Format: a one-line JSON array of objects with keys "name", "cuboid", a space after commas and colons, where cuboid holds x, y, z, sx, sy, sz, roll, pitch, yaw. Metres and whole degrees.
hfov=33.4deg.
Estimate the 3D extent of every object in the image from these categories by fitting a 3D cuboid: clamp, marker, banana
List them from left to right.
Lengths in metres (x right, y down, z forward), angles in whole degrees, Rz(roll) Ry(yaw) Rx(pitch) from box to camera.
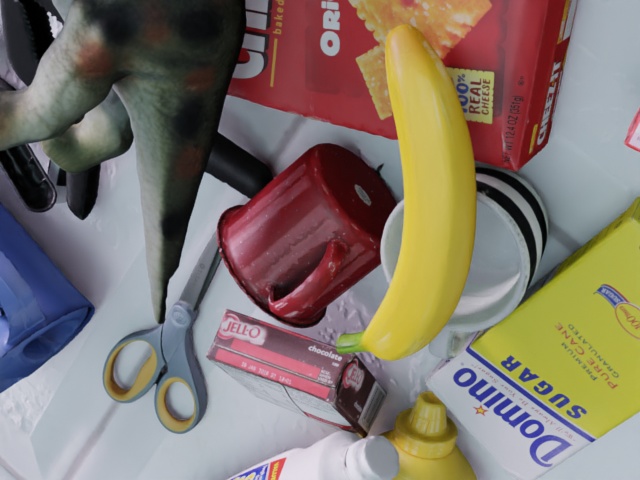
[{"name": "clamp", "cuboid": [-0.237, -0.097, 0.748, 0.172, 0.039, 0.120, 48, 153, 36]}, {"name": "marker", "cuboid": [-0.178, -0.081, 0.757, 0.020, 0.020, 0.121, 28, 120, 15]}, {"name": "clamp", "cuboid": [-0.145, -0.089, 0.686, 0.165, 0.036, 0.210, -11, 131, 31]}, {"name": "banana", "cuboid": [0.049, -0.010, 0.561, 0.070, 0.037, 0.198, 19, 116, 20]}]

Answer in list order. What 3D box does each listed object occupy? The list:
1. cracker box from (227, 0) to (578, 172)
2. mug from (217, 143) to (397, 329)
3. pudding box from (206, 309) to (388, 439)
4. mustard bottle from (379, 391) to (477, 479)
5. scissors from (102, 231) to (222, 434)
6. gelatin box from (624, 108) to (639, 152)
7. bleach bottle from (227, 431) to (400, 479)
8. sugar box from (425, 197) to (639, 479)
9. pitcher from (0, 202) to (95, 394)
[{"name": "cracker box", "cuboid": [0.032, -0.146, 0.591, 0.214, 0.072, 0.164, 17, 116, 21]}, {"name": "mug", "cuboid": [-0.004, 0.001, 0.646, 0.093, 0.117, 0.082, 42, 120, -17]}, {"name": "pudding box", "cuboid": [-0.012, 0.088, 0.689, 0.090, 0.113, 0.039, 18, 73, 20]}, {"name": "mustard bottle", "cuboid": [0.059, 0.186, 0.718, 0.096, 0.058, 0.192, 23, 119, 28]}, {"name": "scissors", "cuboid": [-0.090, 0.072, 0.775, 0.096, 0.016, 0.202, 48, 123, 1]}, {"name": "gelatin box", "cuboid": [0.205, -0.050, 0.538, 0.089, 0.073, 0.030, 29, 120, 15]}, {"name": "bleach bottle", "cuboid": [-0.033, 0.185, 0.721, 0.068, 0.102, 0.251, 44, 131, -7]}, {"name": "sugar box", "cuboid": [0.153, 0.065, 0.628, 0.093, 0.048, 0.176, 46, 122, 4]}, {"name": "pitcher", "cuboid": [-0.286, -0.001, 0.780, 0.149, 0.144, 0.243, -41, 85, 16]}]
